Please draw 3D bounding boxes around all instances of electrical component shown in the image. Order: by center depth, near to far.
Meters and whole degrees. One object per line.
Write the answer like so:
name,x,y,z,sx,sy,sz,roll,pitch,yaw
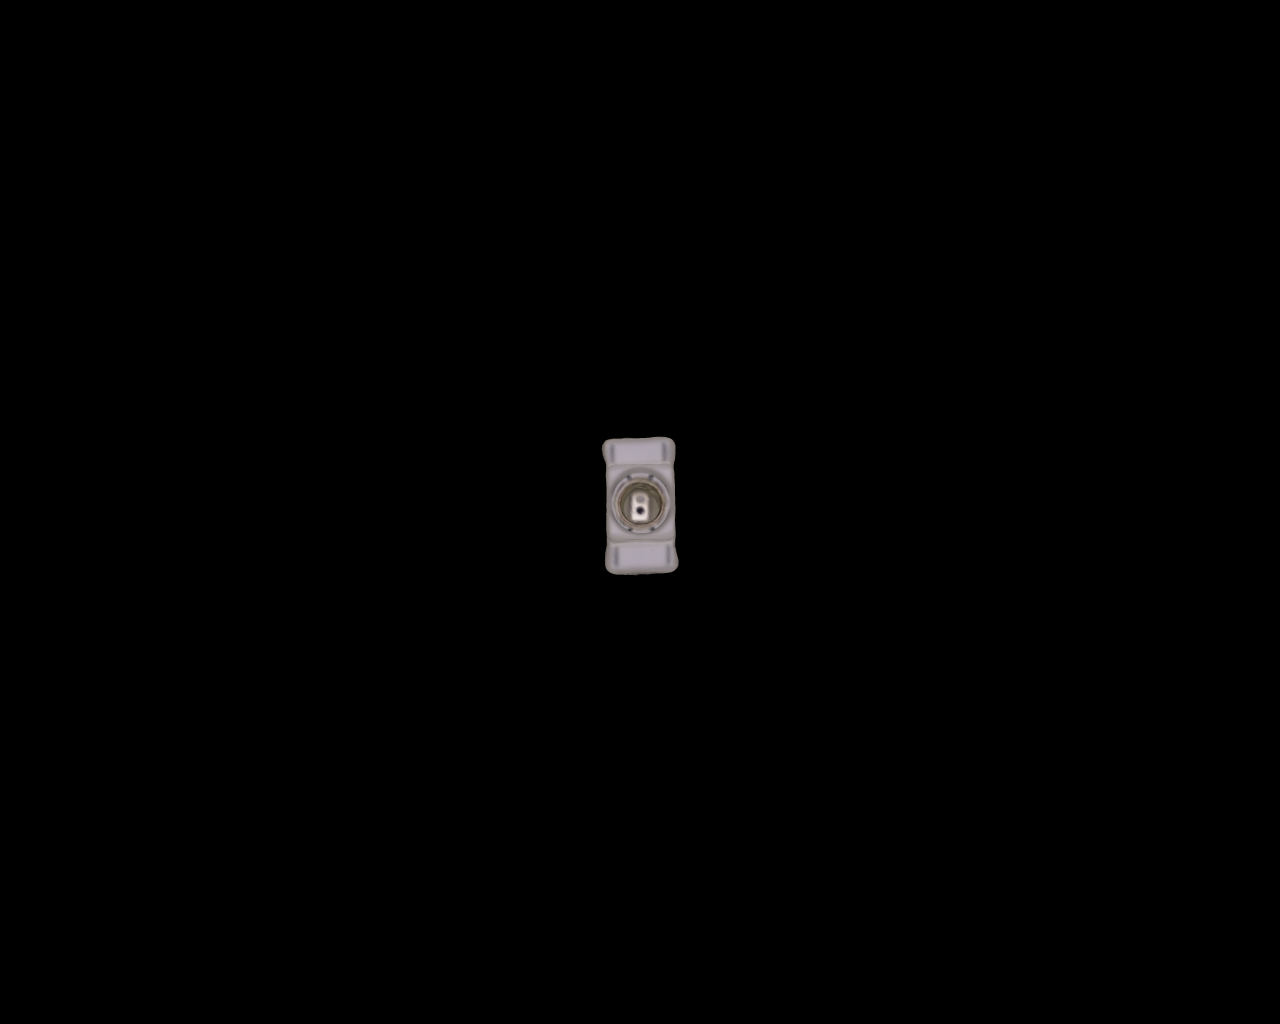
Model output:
electrical component,0.001,-0.003,0.650,0.042,0.081,0.063,0,-7,0
